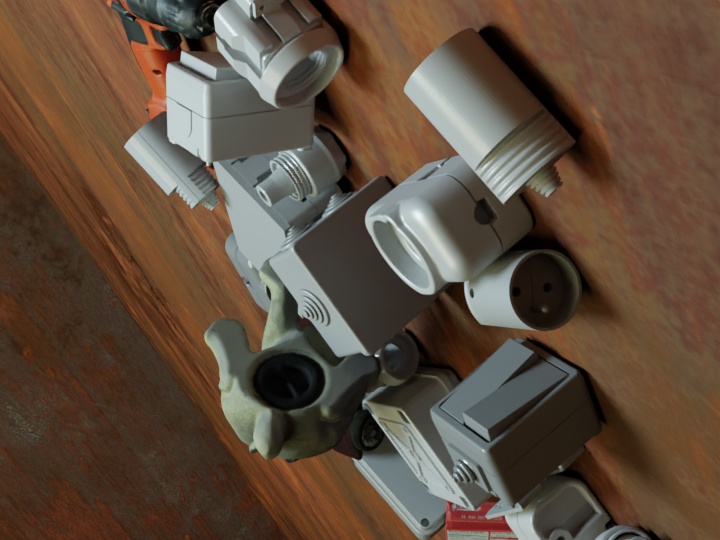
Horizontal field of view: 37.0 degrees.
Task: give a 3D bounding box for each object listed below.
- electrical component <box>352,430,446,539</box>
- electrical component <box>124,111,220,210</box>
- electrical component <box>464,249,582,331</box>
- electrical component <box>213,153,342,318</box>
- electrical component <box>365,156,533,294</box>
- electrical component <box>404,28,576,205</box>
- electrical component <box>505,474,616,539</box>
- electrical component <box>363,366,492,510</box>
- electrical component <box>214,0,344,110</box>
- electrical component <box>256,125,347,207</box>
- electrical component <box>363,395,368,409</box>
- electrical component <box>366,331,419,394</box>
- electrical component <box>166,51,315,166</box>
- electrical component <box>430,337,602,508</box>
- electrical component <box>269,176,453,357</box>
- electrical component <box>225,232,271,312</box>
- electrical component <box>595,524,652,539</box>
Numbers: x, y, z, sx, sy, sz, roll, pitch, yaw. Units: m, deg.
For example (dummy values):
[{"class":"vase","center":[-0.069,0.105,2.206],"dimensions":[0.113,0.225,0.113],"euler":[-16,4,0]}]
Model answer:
[{"class":"electrical component","center":[0.052,0.191,1.027],"dimensions":[0.113,0.078,0.057],"euler":[47,166,19]},{"class":"electrical component","center":[-0.140,-0.080,0.841],"dimensions":[0.081,0.043,0.043],"euler":[48,165,-5]},{"class":"electrical component","center":[0.084,0.011,0.602],"dimensions":[0.043,0.043,0.081],"euler":[55,164,-11]},{"class":"electrical component","center":[-0.055,-0.041,0.850],"dimensions":[0.089,0.062,0.150],"euler":[46,163,22]},{"class":"electrical component","center":[0.045,-0.025,0.605],"dimensions":[0.053,0.059,0.095],"euler":[55,164,-11]},{"class":"electrical component","center":[0.063,-0.066,0.494],"dimensions":[0.081,0.043,0.043],"euler":[50,164,8]},{"class":"electrical component","center":[0.156,0.200,0.799],"dimensions":[0.095,0.054,0.059],"euler":[54,164,-5]},{"class":"electrical component","center":[0.067,0.139,0.911],"dimensions":[0.108,0.056,0.109],"euler":[54,164,-8]},{"class":"electrical component","center":[-0.047,-0.133,0.633],"dimensions":[0.057,0.058,0.078],"euler":[50,164,15]},{"class":"electrical component","center":[-0.043,-0.069,0.752],"dimensions":[0.043,0.062,0.043],"euler":[47,163,19]},{"class":"electrical component","center":[0.014,0.157,1.125],"dimensions":[0.081,0.042,0.064],"euler":[52,163,-2]},{"class":"electrical component","center":[0.017,0.075,0.907],"dimensions":[0.048,0.066,0.055],"euler":[50,145,-18]},{"class":"electrical component","center":[-0.073,-0.112,0.710],"dimensions":[0.062,0.096,0.061],"euler":[33,128,48]},{"class":"electrical component","center":[0.091,0.095,0.670],"dimensions":[0.062,0.096,0.061],"euler":[32,154,53]},{"class":"electrical component","center":[0.000,0.000,0.719],"dimensions":[0.099,0.100,0.048],"euler":[54,151,-8]},{"class":"electrical component","center":[-0.079,0.002,1.024],"dimensions":[0.059,0.054,0.095],"euler":[32,155,50]},{"class":"electrical component","center":[0.182,0.195,0.732],"dimensions":[0.043,0.043,0.062],"euler":[48,163,15]}]
